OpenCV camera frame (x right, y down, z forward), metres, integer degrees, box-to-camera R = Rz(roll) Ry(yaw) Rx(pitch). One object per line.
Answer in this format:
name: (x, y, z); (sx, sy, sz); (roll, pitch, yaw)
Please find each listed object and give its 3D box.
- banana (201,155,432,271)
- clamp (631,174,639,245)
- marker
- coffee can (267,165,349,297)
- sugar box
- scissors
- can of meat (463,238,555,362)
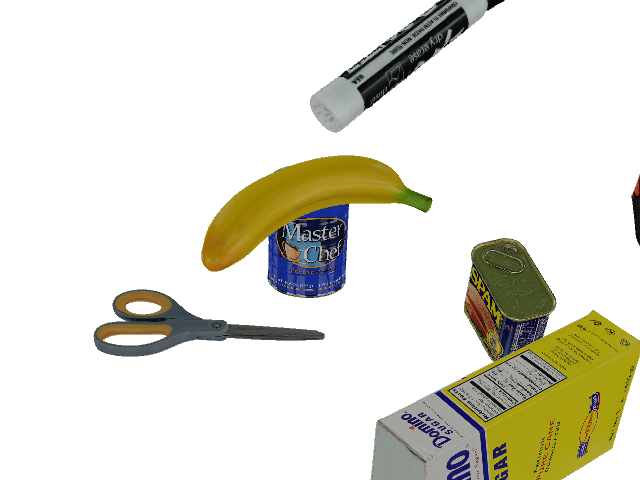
banana: (-0.012, -0.028, 0.769); (0.197, 0.037, 0.070); (-18, 39, -32)
clamp: (0.271, 0.013, 0.694); (0.120, 0.039, 0.171); (-3, 46, -21)
marker: (0.045, -0.089, 0.465); (0.121, 0.020, 0.020); (-40, 15, -18)
coffee can: (-0.015, -0.013, 1.352); (0.103, 0.140, 0.103); (2, 27, -1)
sugar box: (0.108, 0.115, 0.623); (0.175, 0.093, 0.048); (-24, 42, -33)
scissors: (-0.105, 0.071, 0.971); (0.201, 0.016, 0.096); (-5, 34, -12)
can of meat: (0.184, 0.064, 1.058); (0.057, 0.102, 0.084); (-12, -41, -13)
